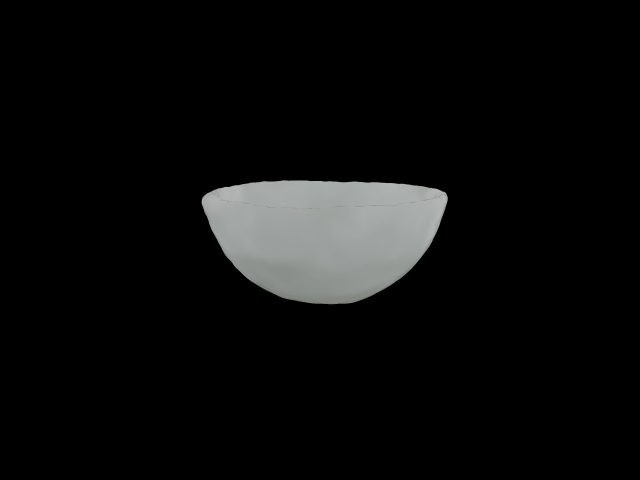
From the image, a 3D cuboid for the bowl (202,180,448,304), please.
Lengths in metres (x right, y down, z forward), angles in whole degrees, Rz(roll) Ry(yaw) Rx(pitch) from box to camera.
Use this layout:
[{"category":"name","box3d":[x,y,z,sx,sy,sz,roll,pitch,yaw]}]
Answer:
[{"category":"bowl","box3d":[0.004,0.001,0.400,0.167,0.075,0.167,0,11,0]}]
